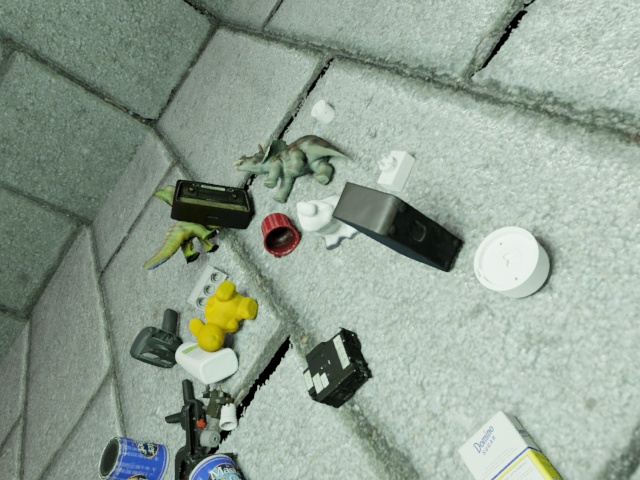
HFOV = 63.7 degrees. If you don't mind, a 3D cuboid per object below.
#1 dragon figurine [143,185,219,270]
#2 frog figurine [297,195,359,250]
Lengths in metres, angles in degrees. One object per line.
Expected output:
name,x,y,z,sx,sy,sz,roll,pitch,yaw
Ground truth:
dragon figurine,-0.423,-0.065,1.588,0.245,0.415,0.120,48,127,14
frog figurine,0.004,-0.059,1.179,0.136,0.157,0.125,-9,57,47
